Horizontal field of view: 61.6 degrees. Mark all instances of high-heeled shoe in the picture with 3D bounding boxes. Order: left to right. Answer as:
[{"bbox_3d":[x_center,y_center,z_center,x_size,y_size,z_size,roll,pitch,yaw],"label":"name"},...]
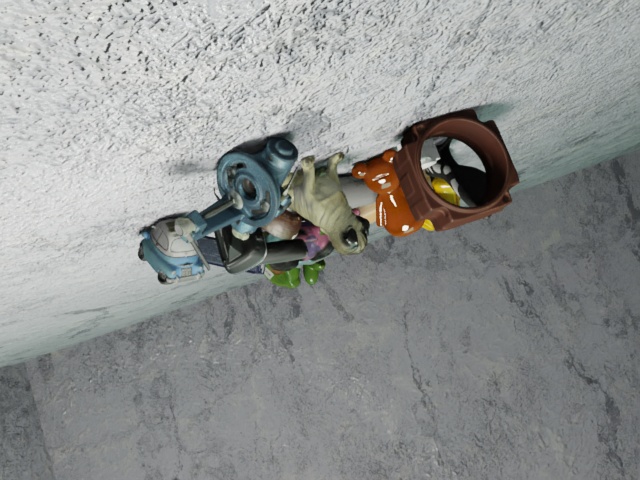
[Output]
[{"bbox_3d":[0.288,-0.116,1.159,0.086,0.249,0.145,-2,148,-15],"label":"high-heeled shoe"}]

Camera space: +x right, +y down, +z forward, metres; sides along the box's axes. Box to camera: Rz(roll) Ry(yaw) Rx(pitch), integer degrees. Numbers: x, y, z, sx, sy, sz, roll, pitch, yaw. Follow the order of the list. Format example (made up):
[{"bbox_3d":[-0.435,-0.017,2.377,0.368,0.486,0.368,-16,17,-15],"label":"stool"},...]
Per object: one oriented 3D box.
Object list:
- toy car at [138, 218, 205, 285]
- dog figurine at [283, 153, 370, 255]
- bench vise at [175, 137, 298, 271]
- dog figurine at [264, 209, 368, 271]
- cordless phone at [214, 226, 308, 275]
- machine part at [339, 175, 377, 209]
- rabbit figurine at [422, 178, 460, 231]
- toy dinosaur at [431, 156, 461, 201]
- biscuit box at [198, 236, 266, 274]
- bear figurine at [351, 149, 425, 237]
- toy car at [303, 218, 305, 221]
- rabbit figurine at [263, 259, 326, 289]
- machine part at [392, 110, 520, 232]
[{"bbox_3d":[-0.287,0.011,1.047,0.109,0.162,0.102,-7,124,-33],"label":"toy car"},{"bbox_3d":[0.001,-0.049,1.023,0.121,0.190,0.172,-15,174,-28],"label":"dog figurine"},{"bbox_3d":[-0.132,-0.053,0.823,0.240,0.129,0.223,-37,180,-44],"label":"bench vise"},{"bbox_3d":[-0.003,-0.004,1.249,0.219,0.108,0.191,-17,174,30],"label":"dog figurine"},{"bbox_3d":[-0.123,-0.009,1.132,0.184,0.147,0.088,-5,143,-23],"label":"cordless phone"},{"bbox_3d":[0.051,-0.104,1.204,0.243,0.079,0.079,-13,171,-39],"label":"machine part"},{"bbox_3d":[0.273,-0.090,1.395,0.173,0.122,0.162,-5,167,17],"label":"rabbit figurine"},{"bbox_3d":[0.295,-0.140,1.505,0.198,0.105,0.471,-12,161,-18],"label":"toy dinosaur"},{"bbox_3d":[-0.220,0.027,1.199,0.203,0.062,0.059,12,178,12],"label":"biscuit box"},{"bbox_3d":[0.154,-0.107,1.181,0.120,0.195,0.132,-28,-163,13],"label":"bear figurine"},{"bbox_3d":[-0.030,-0.075,1.333,0.202,0.053,0.089,-15,175,-37],"label":"toy car"},{"bbox_3d":[-0.059,0.040,1.413,0.170,0.159,0.121,-43,167,-43],"label":"rabbit figurine"},{"bbox_3d":[0.254,-0.131,1.009,0.201,0.201,0.087,-17,171,-15],"label":"machine part"}]
